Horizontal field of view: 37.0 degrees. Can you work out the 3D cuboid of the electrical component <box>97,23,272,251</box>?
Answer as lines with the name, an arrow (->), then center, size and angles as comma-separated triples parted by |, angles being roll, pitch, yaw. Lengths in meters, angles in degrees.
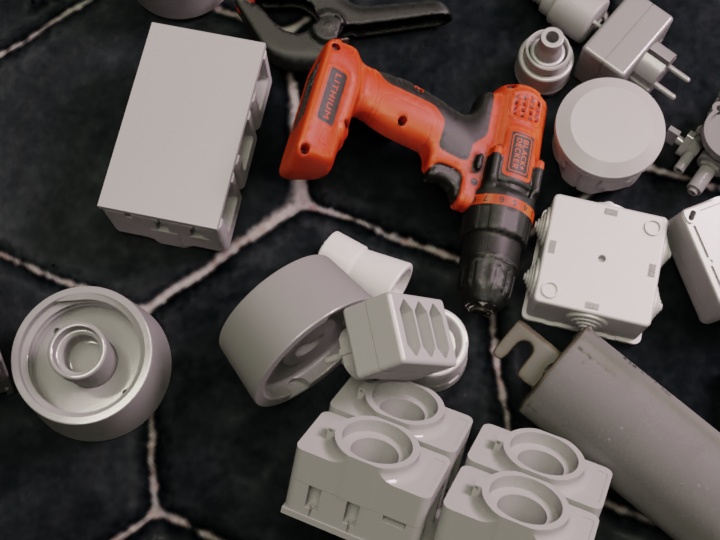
electrical component -> -0.127, -0.098, 0.807 | 0.089, 0.061, 0.150 | 11, 74, 4

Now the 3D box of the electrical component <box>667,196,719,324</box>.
electrical component -> 0.268, -0.004, 0.777 | 0.062, 0.061, 0.096 | -20, 81, -5

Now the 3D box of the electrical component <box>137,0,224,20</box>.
electrical component -> -0.147, -0.251, 0.852 | 0.099, 0.064, 0.099 | 0, 73, 1

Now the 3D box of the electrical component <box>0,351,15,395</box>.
electrical component -> -0.283, 0.044, 0.749 | 0.048, 0.099, 0.099 | -20, 74, -18

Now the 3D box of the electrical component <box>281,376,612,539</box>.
electrical component -> 0.059, 0.138, 0.692 | 0.186, 0.105, 0.060 | 19, 117, 14

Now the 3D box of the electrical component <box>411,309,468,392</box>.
electrical component -> 0.051, 0.056, 0.766 | 0.055, 0.047, 0.055 | 0, 73, 1

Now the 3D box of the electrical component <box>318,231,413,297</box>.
electrical component -> 0.000, 0.000, 0.787 | 0.065, 0.044, 0.044 | 29, 76, 14

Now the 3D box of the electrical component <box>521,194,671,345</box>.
electrical component -> 0.171, -0.002, 0.780 | 0.100, 0.048, 0.099 | 13, 74, 5

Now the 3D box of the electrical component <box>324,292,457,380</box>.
electrical component -> 0.012, 0.050, 0.714 | 0.077, 0.066, 0.047 | -22, 71, 32

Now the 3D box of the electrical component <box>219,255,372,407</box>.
electrical component -> -0.047, 0.036, 0.745 | 0.108, 0.108, 0.060 | -38, 70, -10

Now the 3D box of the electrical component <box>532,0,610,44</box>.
electrical component -> 0.160, -0.212, 0.848 | 0.078, 0.040, 0.040 | 37, 77, 11

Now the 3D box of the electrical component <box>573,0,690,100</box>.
electrical component -> 0.217, -0.161, 0.828 | 0.077, 0.047, 0.065 | 39, 78, 11

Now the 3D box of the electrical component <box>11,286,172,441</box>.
electrical component -> -0.192, 0.063, 0.760 | 0.108, 0.060, 0.108 | 0, 73, 1

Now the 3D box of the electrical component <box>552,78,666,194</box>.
electrical component -> 0.184, -0.099, 0.808 | 0.080, 0.051, 0.080 | 0, 73, 1

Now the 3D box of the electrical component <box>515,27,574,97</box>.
electrical component -> 0.142, -0.162, 0.822 | 0.043, 0.062, 0.043 | 0, 73, 1
